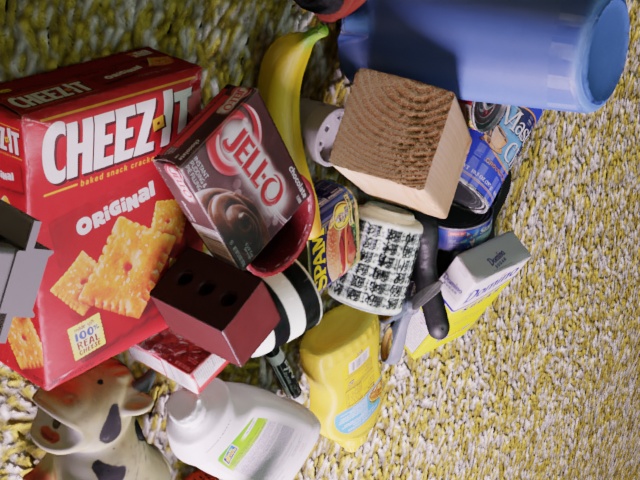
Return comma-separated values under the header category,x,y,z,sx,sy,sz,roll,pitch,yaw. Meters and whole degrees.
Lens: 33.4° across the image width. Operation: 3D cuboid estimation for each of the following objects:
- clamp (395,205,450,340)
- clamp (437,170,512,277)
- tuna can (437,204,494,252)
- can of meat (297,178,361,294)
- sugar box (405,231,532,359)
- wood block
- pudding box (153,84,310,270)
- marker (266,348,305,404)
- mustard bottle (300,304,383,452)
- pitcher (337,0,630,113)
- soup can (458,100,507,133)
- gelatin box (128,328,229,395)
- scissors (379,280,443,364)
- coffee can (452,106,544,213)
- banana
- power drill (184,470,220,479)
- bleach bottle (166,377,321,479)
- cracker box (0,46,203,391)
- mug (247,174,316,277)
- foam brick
category,x,y,z,sx,sy,sz,roll,pitch,yaw
clamp,0.110,0.022,1.162,0.039,0.120,0.171,-16,122,-21
clamp,0.196,-0.027,1.308,0.164,0.036,0.210,-6,118,-53
tuna can,0.152,-0.024,1.207,0.086,0.086,0.034,-35,137,-38
can of meat,-0.007,0.001,1.033,0.083,0.058,0.102,-36,136,-39
sugar box,0.164,0.066,1.235,0.093,0.048,0.176,-23,159,-33
wood block,0.081,-0.086,1.005,0.206,0.090,0.091,23,84,-77
pudding box,-0.064,-0.047,0.804,0.090,0.039,0.113,-49,136,-24
marker,-0.040,0.133,1.101,0.020,0.020,0.121,-49,142,-23
mustard bottle,0.028,0.165,1.178,0.096,0.058,0.191,-38,137,-34
pitcher,0.150,-0.187,0.964,0.149,0.243,0.145,-58,144,-22
soup can,0.133,-0.155,1.085,0.068,0.102,0.068,-31,133,-40
gelatin box,-0.113,0.081,0.906,0.073,0.089,0.030,-45,139,-28
scissors,0.093,0.089,1.130,0.016,0.202,0.096,5,88,-12
coffee can,0.171,-0.115,1.161,0.140,0.103,0.102,-59,146,-10
banana,-0.026,-0.097,0.932,0.037,0.070,0.198,-18,123,-32
power drill,-0.121,0.307,0.968,0.187,0.185,0.057,-25,129,-32
bleach bottle,-0.076,0.173,0.995,0.102,0.068,0.250,-59,156,-10
cracker box,-0.163,-0.019,0.792,0.163,0.072,0.214,-27,129,-44
mug,-0.070,-0.016,0.911,0.117,0.082,0.093,-53,144,-19
foam brick,-0.080,0.051,0.813,0.053,0.078,0.051,-52,146,-26
